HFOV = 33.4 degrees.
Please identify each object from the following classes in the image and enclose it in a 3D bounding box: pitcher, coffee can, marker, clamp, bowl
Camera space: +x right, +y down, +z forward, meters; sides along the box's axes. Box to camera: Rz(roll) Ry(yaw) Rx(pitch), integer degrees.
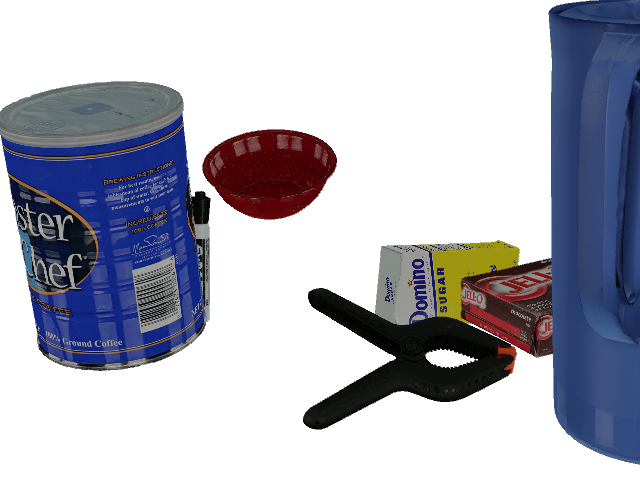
[{"bbox_3d":[0.178,-0.005,0.563,0.149,0.243,0.145,-4,18,-10],"label":"pitcher"},{"bbox_3d":[-0.123,-0.011,0.618,0.103,0.140,0.103,-3,24,1],"label":"coffee can"},{"bbox_3d":[-0.111,0.015,0.977,0.020,0.121,0.020,2,13,-1],"label":"marker"},{"bbox_3d":[0.081,0.120,1.023,0.210,0.164,0.036,6,-43,5],"label":"clamp"},{"bbox_3d":[-0.060,-0.073,1.291,0.162,0.055,0.162,-2,35,1],"label":"bowl"}]

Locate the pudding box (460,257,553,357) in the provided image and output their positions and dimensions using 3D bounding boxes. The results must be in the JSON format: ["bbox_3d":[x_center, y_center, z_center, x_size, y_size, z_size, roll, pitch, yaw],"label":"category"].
[{"bbox_3d":[0.175,0.046,0.799,0.113,0.039,0.090,-9,20,-28],"label":"pudding box"}]

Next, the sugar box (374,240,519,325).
[{"bbox_3d":[0.149,0.051,1.247,0.175,0.093,0.048,-4,14,-33],"label":"sugar box"}]
